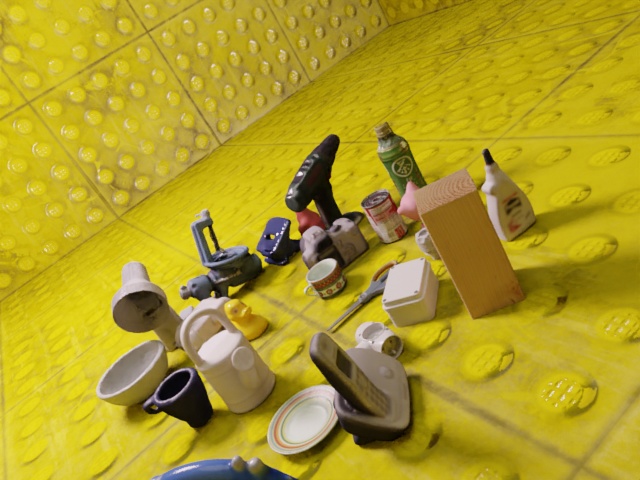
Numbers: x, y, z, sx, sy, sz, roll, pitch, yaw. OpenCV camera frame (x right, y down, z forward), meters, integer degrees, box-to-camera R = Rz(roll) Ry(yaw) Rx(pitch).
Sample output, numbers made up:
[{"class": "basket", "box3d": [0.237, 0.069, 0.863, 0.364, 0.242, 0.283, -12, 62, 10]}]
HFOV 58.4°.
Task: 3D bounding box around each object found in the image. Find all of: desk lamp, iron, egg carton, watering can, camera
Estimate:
[{"class": "desk lamp", "box3d": [-0.389, 0.158, 1.334, 0.118, 0.214, 0.203, -32, 23, -2]}, {"class": "iron", "box3d": [-0.126, 0.336, 0.754, 0.258, 0.142, 0.118, -24, 25, 18]}, {"class": "egg carton", "box3d": [-0.252, 0.191, 1.285, 0.107, 0.069, 0.150, -7, 34, 44]}, {"class": "watering can", "box3d": [-0.163, 0.201, 0.999, 0.172, 0.194, 0.101, -14, 29, 35]}, {"class": "camera", "box3d": [0.012, 0.005, 1.294, 0.143, 0.101, 0.136, -36, 24, -10]}]

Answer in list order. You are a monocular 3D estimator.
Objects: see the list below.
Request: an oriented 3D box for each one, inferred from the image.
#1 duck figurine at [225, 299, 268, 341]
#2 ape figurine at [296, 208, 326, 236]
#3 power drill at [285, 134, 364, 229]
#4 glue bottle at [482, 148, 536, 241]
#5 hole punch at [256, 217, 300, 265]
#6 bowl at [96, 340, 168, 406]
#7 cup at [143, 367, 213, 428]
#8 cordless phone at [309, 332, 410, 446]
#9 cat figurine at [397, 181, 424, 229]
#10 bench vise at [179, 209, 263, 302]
[{"class": "duck figurine", "box3d": [-0.172, 0.164, 1.220, 0.104, 0.086, 0.078, -9, 32, 41]}, {"class": "ape figurine", "box3d": [-0.031, -0.051, 1.469, 0.078, 0.092, 0.076, -41, 25, -22]}, {"class": "power drill", "box3d": [0.018, -0.117, 1.391, 0.075, 0.209, 0.230, -5, 35, 46]}, {"class": "glue bottle", "box3d": [0.319, -0.085, 1.007, 0.078, 0.173, 0.037, -37, 24, -13]}, {"class": "hole punch", "box3d": [-0.111, 0.002, 1.461, 0.101, 0.091, 0.108, -44, 26, -26]}, {"class": "bowl", "box3d": [-0.388, 0.298, 1.231, 0.167, 0.075, 0.167, -26, 24, 13]}, {"class": "cup", "box3d": [-0.248, 0.300, 1.033, 0.117, 0.095, 0.091, -31, 23, 2]}, {"class": "cordless phone", "box3d": [0.049, 0.178, 0.797, 0.094, 0.185, 0.147, -25, 24, 15]}, {"class": "cat figurine", "box3d": [0.221, -0.073, 1.172, 0.127, 0.118, 0.067, -29, 24, 6]}, {"class": "bench vise", "box3d": [-0.260, 0.050, 1.384, 0.121, 0.220, 0.208, -7, 33, 44]}]
